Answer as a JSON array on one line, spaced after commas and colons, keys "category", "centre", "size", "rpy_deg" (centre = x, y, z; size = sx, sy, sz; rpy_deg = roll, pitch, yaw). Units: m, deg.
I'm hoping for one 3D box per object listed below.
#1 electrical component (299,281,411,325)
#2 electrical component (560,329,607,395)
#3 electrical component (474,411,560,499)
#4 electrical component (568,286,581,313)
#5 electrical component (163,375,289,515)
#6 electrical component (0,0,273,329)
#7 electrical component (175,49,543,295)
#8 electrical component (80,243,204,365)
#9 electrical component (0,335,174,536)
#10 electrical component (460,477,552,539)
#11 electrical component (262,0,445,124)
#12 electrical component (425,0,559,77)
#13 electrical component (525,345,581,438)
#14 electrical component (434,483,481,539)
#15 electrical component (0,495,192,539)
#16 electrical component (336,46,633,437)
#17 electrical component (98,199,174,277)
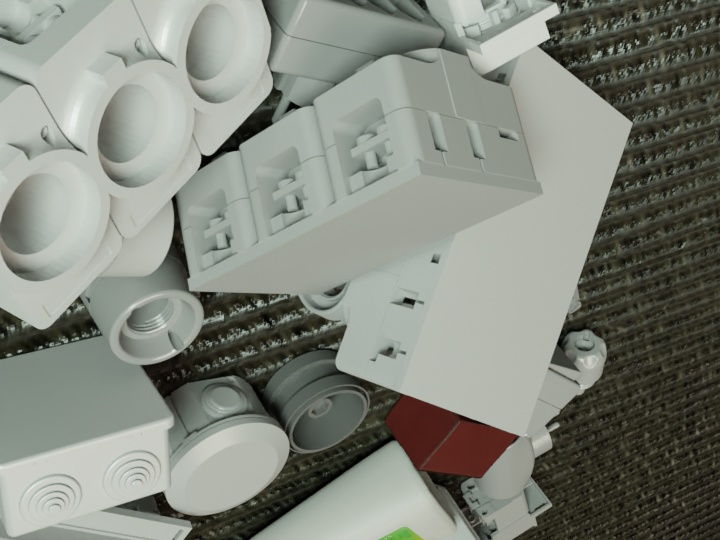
[{"category": "electrical component", "centre": [0.000, 0.000, 0.613], "size": [0.057, 0.058, 0.078], "rpy_deg": [3, 127, -42]}, {"category": "electrical component", "centre": [0.171, 0.075, 0.833], "size": [0.035, 0.035, 0.061], "rpy_deg": [-24, 142, -15]}, {"category": "electrical component", "centre": [0.125, 0.135, 0.851], "size": [0.079, 0.043, 0.077], "rpy_deg": [-27, 140, -13]}, {"category": "electrical component", "centre": [0.098, 0.005, 0.692], "size": [0.062, 0.061, 0.096], "rpy_deg": [-34, 149, -3]}, {"category": "electrical component", "centre": [-0.088, 0.108, 0.659], "size": [0.080, 0.051, 0.080], "rpy_deg": [-20, 139, -19]}, {"category": "electrical component", "centre": [-0.106, -0.063, 0.419], "size": [0.150, 0.062, 0.089], "rpy_deg": [-51, 147, -25]}, {"category": "electrical component", "centre": [-0.006, -0.041, 0.506], "size": [0.150, 0.061, 0.089], "rpy_deg": [-24, 162, 39]}, {"category": "electrical component", "centre": [-0.112, 0.015, 0.552], "size": [0.055, 0.047, 0.055], "rpy_deg": [-20, 139, -19]}, {"category": "electrical component", "centre": [-0.151, 0.082, 0.551], "size": [0.100, 0.100, 0.048], "rpy_deg": [-13, 123, -26]}, {"category": "electrical component", "centre": [0.116, 0.198, 0.910], "size": [0.081, 0.042, 0.063], "rpy_deg": [-31, 138, -8]}, {"category": "electrical component", "centre": [-0.018, -0.099, 0.508], "size": [0.083, 0.047, 0.075], "rpy_deg": [4, 128, -39]}, {"category": "electrical component", "centre": [0.053, -0.132, 0.511], "size": [0.042, 0.081, 0.063], "rpy_deg": [-29, 118, -9]}, {"category": "electrical component", "centre": [0.103, 0.067, 0.752], "size": [0.061, 0.061, 0.096], "rpy_deg": [-47, 140, 13]}, {"category": "electrical component", "centre": [0.039, 0.233, 0.858], "size": [0.113, 0.078, 0.057], "rpy_deg": [-31, 144, -7]}, {"category": "electrical component", "centre": [-0.172, 0.155, 0.624], "size": [0.121, 0.063, 0.078], "rpy_deg": [22, 114, -38]}, {"category": "electrical component", "centre": [0.066, -0.017, 0.582], "size": [0.105, 0.060, 0.186], "rpy_deg": [25, 83, -42]}, {"category": "electrical component", "centre": [-0.120, -0.023, 0.503], "size": [0.047, 0.055, 0.055], "rpy_deg": [5, 125, -44]}]
